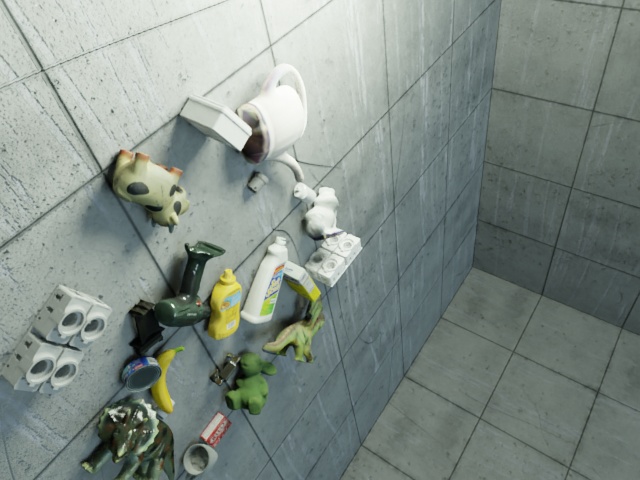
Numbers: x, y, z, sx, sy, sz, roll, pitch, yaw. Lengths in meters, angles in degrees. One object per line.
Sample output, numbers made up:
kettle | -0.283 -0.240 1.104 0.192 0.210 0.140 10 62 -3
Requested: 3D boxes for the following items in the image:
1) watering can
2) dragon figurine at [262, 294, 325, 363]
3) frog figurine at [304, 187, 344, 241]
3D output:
watering can | -0.106 -0.252 1.270 0.228 0.105 0.339 -39 140 -39
dragon figurine | -0.067 0.282 1.719 0.405 0.122 0.245 51 58 -67
frog figurine | 0.005 -0.081 1.615 0.138 0.121 0.160 -13 85 -46
